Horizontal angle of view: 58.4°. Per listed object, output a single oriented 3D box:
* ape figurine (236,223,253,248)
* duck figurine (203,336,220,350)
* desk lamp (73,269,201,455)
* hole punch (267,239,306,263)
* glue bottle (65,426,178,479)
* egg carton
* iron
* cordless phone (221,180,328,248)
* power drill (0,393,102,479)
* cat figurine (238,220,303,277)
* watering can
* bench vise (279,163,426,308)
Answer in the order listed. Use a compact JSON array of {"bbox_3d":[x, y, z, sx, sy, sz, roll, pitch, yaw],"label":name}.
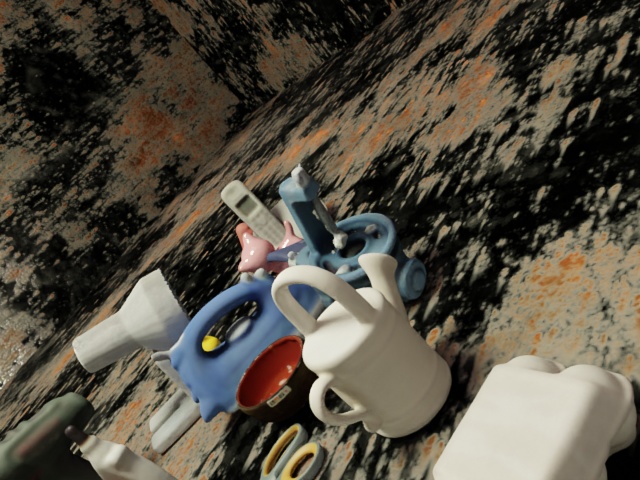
[{"bbox_3d":[-0.140,0.001,1.212,0.076,0.092,0.078,-35,22,21],"label":"ape figurine"},{"bbox_3d":[-0.228,0.187,1.012,0.077,0.086,0.104,-41,20,5],"label":"duck figurine"},{"bbox_3d":[-0.252,0.180,0.883,0.203,0.214,0.117,-46,20,-8],"label":"desk lamp"},{"bbox_3d":[-0.020,0.025,0.940,0.101,0.091,0.108,-51,21,-20],"label":"hole punch"},{"bbox_3d":[-0.249,0.287,0.721,0.078,0.173,0.037,-29,24,33],"label":"glue bottle"},{"bbox_3d":[0.149,0.150,0.400,0.150,0.069,0.107,-51,22,-22],"label":"egg carton"},{"bbox_3d":[-0.112,0.126,0.832,0.258,0.142,0.118,-48,21,-13],"label":"iron"},{"bbox_3d":[-0.087,-0.064,1.107,0.148,0.185,0.094,-48,21,-13],"label":"cordless phone"},{"bbox_3d":[-0.365,0.339,0.782,0.075,0.209,0.230,-23,28,42],"label":"power drill"},{"bbox_3d":[-0.085,0.022,1.028,0.128,0.118,0.067,-45,20,-5],"label":"cat figurine"},{"bbox_3d":[0.033,0.089,0.558,0.100,0.194,0.173,-31,23,29],"label":"watering can"},{"bbox_3d":[0.003,0.010,0.736,0.207,0.220,0.121,-26,26,39],"label":"bench vise"}]
